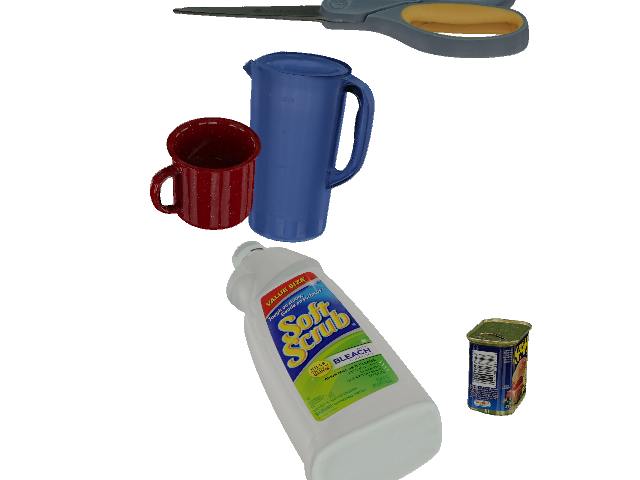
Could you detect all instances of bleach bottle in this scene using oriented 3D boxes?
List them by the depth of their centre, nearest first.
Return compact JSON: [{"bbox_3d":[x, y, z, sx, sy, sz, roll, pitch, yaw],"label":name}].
[{"bbox_3d":[-0.013,0.079,0.794,0.102,0.068,0.251,-23,39,-15],"label":"bleach bottle"}]

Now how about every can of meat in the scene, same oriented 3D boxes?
[{"bbox_3d":[0.197,0.139,1.181,0.057,0.084,0.102,5,10,22],"label":"can of meat"}]

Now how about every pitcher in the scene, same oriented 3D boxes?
[{"bbox_3d":[-0.026,-0.123,1.430,0.144,0.243,0.149,-4,24,-22],"label":"pitcher"}]

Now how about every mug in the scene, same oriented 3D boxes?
[{"bbox_3d":[-0.117,-0.061,1.067,0.117,0.081,0.093,-25,48,-31],"label":"mug"}]

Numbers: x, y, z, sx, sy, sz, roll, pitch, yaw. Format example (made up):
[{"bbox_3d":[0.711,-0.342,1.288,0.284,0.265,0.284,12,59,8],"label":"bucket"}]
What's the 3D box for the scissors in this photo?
[{"bbox_3d":[0.025,-0.139,0.616,0.202,0.016,0.096,13,41,20],"label":"scissors"}]
